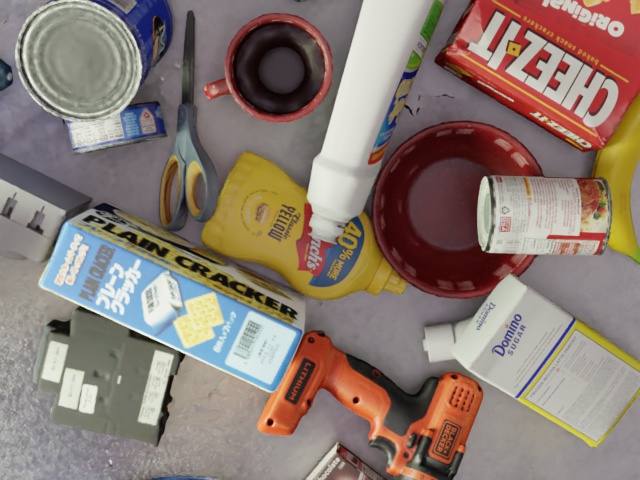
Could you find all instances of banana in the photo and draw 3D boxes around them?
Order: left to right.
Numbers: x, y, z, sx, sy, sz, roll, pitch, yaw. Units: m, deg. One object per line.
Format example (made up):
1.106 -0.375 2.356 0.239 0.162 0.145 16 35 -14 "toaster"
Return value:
0.284 -0.071 0.971 0.069 0.037 0.198 4 111 -3 "banana"

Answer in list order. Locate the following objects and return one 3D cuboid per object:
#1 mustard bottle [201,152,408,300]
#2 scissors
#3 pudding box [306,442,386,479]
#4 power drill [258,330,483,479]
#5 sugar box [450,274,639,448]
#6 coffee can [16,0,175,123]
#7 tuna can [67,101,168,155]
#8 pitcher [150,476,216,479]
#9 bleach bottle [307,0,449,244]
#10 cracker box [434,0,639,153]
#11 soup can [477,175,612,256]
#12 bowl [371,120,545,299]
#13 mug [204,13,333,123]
-0.006 0.001 0.982 0.191 0.058 0.096 26 83 -4 "mustard bottle"
-0.111 -0.102 0.962 0.016 0.096 0.202 3 102 -38 "scissors"
0.017 0.266 1.030 0.090 0.039 0.113 38 96 -3 "pudding box"
0.041 0.181 0.985 0.187 0.057 0.184 27 72 -4 "power drill"
0.214 0.112 0.978 0.176 0.048 0.093 33 96 -22 "sugar box"
-0.186 -0.170 0.906 0.103 0.140 0.103 2 116 3 "coffee can"
-0.182 -0.101 0.956 0.086 0.086 0.034 -11 96 2 "tuna can"
-0.142 0.354 1.009 0.144 0.149 0.243 -1 102 -15 "pitcher"
0.044 -0.119 0.934 0.068 0.102 0.251 19 94 11 "bleach bottle"
0.227 -0.209 0.933 0.164 0.072 0.214 30 91 -2 "cracker box"
0.191 -0.021 0.917 0.102 0.068 0.068 1 98 -1 "soup can"
0.126 -0.030 0.979 0.162 0.055 0.162 0 98 0 "bowl"
-0.046 -0.148 0.950 0.117 0.081 0.093 -21 98 3 "mug"
